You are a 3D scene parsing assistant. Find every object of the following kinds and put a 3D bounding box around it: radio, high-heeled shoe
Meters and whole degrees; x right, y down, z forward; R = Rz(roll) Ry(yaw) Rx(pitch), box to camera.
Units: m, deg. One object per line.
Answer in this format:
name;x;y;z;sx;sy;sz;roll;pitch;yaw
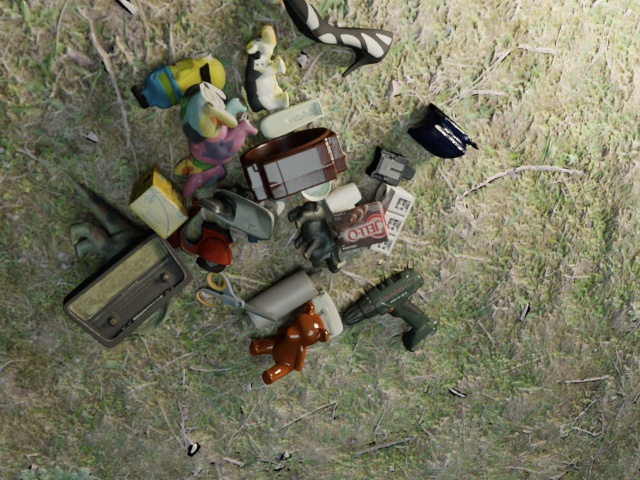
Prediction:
radio;-0.380;0.096;1.076;0.229;0.073;0.131;-41;114;-13
high-heeled shoe;0.041;-0.447;1.088;0.145;0.086;0.248;-45;119;1

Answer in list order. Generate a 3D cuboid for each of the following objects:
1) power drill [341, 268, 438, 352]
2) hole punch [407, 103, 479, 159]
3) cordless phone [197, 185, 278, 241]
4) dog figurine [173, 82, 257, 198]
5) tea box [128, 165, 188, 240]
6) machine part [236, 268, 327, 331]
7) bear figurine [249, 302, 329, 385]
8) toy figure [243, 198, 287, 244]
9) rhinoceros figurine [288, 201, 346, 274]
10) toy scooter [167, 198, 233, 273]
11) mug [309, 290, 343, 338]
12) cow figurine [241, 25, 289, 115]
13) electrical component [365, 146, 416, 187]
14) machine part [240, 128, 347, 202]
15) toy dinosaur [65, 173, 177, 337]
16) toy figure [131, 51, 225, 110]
power drill;0.194;0.194;1.389;0.232;0.086;0.207;-41;108;0
hole punch;0.273;-0.235;1.216;0.142;0.116;0.092;36;107;-24
cordless phone;-0.165;-0.057;1.091;0.147;0.184;0.088;26;95;5
dog figurine;-0.239;-0.188;1.076;0.219;0.108;0.191;-45;149;22
tea box;-0.325;-0.080;1.085;0.068;0.170;0.098;-41;114;3
machine part;-0.093;0.141;1.287;0.243;0.079;0.079;-31;116;0
bear figurine;-0.070;0.244;1.279;0.132;0.120;0.195;-13;152;-34
toy figure;-0.121;-0.056;1.210;0.064;0.058;0.154;20;105;-18
rhinoceros figurine;-0.003;-0.004;1.260;0.112;0.073;0.190;-28;115;-14
toy scooter;-0.264;-0.014;1.183;0.184;0.075;0.135;25;97;-21
mug;0.006;0.184;1.319;0.081;0.110;0.107;-18;102;-7
cow figurine;-0.120;-0.344;1.093;0.098;0.068;0.167;-12;113;-4
electrical component;0.173;-0.164;1.251;0.119;0.048;0.074;21;106;-20
machine part;-0.059;-0.161;1.105;0.201;0.202;0.087;-20;113;-6
toy dinosaur;-0.418;0.053;1.150;0.192;0.131;0.404;-10;109;-24
toy figure;-0.275;-0.307;1.058;0.180;0.082;0.089;-30;135;-10
